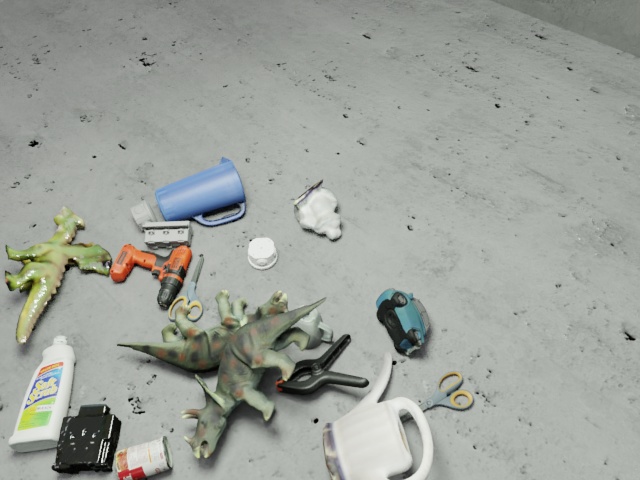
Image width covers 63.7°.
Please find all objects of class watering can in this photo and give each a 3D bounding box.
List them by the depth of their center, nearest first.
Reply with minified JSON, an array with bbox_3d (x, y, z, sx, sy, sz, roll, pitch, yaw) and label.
[{"bbox_3d":[0.109,0.392,1.095,0.224,0.102,0.354,-21,28,2],"label":"watering can"}]

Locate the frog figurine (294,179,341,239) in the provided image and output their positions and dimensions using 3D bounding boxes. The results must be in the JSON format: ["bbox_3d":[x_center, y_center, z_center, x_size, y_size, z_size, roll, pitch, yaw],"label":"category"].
[{"bbox_3d":[0.005,-0.075,1.484,0.159,0.121,0.140,52,53,-7],"label":"frog figurine"}]

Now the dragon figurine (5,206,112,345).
[{"bbox_3d":[-0.678,0.073,1.359,0.244,0.119,0.418,-14,54,-20],"label":"dragon figurine"}]
